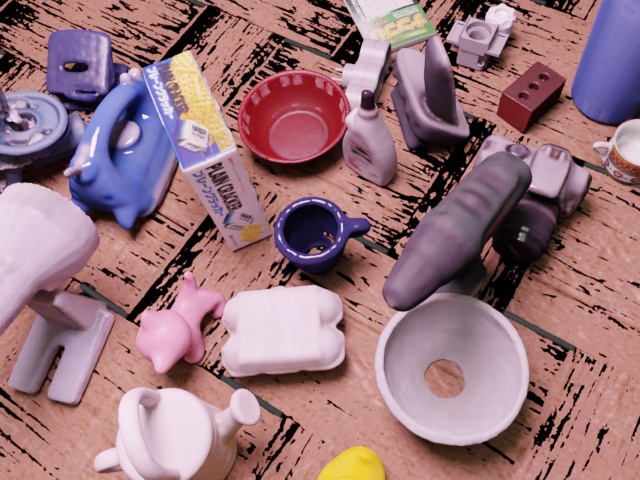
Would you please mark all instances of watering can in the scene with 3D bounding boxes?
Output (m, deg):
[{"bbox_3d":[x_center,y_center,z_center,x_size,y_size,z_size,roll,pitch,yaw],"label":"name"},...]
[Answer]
[{"bbox_3d":[-0.150,0.202,0.595,0.173,0.194,0.100,-40,67,-12],"label":"watering can"}]

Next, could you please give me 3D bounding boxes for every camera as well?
[{"bbox_3d":[0.252,-0.051,0.720,0.143,0.101,0.137,22,70,15],"label":"camera"}]

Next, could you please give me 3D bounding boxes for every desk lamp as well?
[{"bbox_3d":[-0.327,0.067,0.666,0.117,0.214,0.203,10,67,11],"label":"desk lamp"}]

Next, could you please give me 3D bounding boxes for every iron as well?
[{"bbox_3d":[-0.273,-0.152,0.801,0.118,0.141,0.258,10,67,11],"label":"iron"}]

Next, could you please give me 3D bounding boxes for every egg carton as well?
[{"bbox_3d":[-0.045,0.110,0.695,0.150,0.069,0.107,-6,65,3],"label":"egg carton"}]

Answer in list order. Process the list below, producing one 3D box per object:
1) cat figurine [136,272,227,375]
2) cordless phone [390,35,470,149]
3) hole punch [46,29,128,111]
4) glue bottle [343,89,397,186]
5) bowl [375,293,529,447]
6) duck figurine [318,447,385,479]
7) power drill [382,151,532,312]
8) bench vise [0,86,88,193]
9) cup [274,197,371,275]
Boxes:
[{"bbox_3d":[-0.174,0.099,0.688,0.067,0.118,0.128,16,68,13],"label":"cat figurine"},{"bbox_3d":[0.148,-0.221,0.762,0.094,0.185,0.147,-17,65,-1],"label":"cordless phone"},{"bbox_3d":[-0.366,-0.262,0.890,0.108,0.091,0.101,3,66,8],"label":"hole punch"},{"bbox_3d":[0.062,-0.137,0.740,0.078,0.173,0.037,32,73,19],"label":"glue bottle"},{"bbox_3d":[0.146,0.150,0.653,0.167,0.075,0.167,-2,65,5],"label":"bowl"},{"bbox_3d":[0.029,0.269,0.605,0.077,0.086,0.105,25,70,17],"label":"duck figurine"},{"bbox_3d":[0.148,0.017,0.640,0.075,0.208,0.230,34,73,20],"label":"power drill"},{"bbox_3d":[-0.440,-0.145,0.773,0.121,0.220,0.208,34,73,20],"label":"bench vise"},{"bbox_3d":[0.007,0.003,0.725,0.117,0.095,0.091,-9,65,2],"label":"cup"}]
